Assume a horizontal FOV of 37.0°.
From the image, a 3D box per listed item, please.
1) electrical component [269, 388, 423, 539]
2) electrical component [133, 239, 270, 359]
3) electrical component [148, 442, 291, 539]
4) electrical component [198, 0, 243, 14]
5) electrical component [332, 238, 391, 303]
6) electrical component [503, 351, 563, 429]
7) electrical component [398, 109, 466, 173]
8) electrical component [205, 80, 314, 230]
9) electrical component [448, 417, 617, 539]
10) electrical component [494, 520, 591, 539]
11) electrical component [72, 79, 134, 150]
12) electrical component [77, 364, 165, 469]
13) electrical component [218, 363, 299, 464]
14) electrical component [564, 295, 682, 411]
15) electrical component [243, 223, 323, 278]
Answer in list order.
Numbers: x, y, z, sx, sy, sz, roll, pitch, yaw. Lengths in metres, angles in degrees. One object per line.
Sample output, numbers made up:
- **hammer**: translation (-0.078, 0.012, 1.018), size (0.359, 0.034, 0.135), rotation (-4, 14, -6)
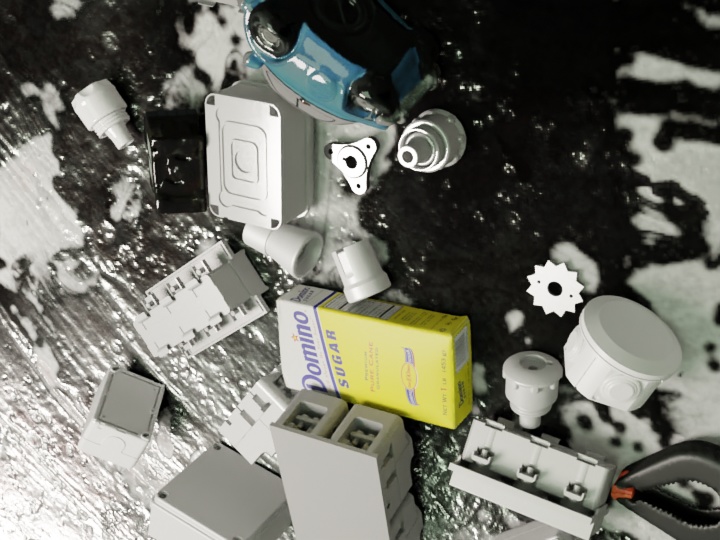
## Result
- **electrical component**: translation (-0.007, 0.201, 0.981), size (0.105, 0.060, 0.186), rotation (13, 131, 26)
- **electrical component**: translation (-0.154, 0.034, 1.017), size (0.121, 0.063, 0.078), rotation (-30, 94, 37)
- **electrical component**: translation (-0.136, 0.240, 1.070), size (0.109, 0.109, 0.056), rotation (26, 125, 19)
- **electrical component**: translation (-0.121, -0.252, 0.866), size (0.121, 0.078, 0.063), rotation (18, 148, 24)
- **electrical component**: translation (0.000, 0.000, 0.925), size (0.040, 0.040, 0.046), rotation (-21, 93, 36)
- **electrical component**: translation (0.141, 0.101, 0.881), size (0.048, 0.048, 0.062), rotation (14, 124, 26)
- **electrical component**: translation (0.051, -0.096, 0.836), size (0.048, 0.062, 0.048), rotation (13, 117, 26)
- **electrical component**: translation (-0.084, -0.100, 0.919), size (0.078, 0.057, 0.113), rotation (14, 118, 26)
- **electrical component**: translation (0.145, 0.168, 0.891), size (0.121, 0.079, 0.063), rotation (18, 92, 24)
- **electrical component**: translation (0.164, 0.250, 0.926), size (0.096, 0.061, 0.061), rotation (-29, 94, 29)
- **electrical component**: translation (-0.235, -0.142, 1.001), size (0.043, 0.043, 0.062), rotation (-32, 93, 37)
- **electrical component**: translation (-0.246, 0.148, 1.110), size (0.062, 0.096, 0.061), rotation (24, 127, -15)
- **electrical component**: translation (-0.084, 0.139, 1.030), size (0.056, 0.050, 0.089), rotation (45, 126, 7)
- **electrical component**: translation (0.196, 0.062, 0.809), size (0.080, 0.080, 0.051), rotation (36, 130, 13)
- **electrical component**: translation (-0.071, -0.026, 0.955), size (0.065, 0.044, 0.044), rotation (28, 123, 24)
